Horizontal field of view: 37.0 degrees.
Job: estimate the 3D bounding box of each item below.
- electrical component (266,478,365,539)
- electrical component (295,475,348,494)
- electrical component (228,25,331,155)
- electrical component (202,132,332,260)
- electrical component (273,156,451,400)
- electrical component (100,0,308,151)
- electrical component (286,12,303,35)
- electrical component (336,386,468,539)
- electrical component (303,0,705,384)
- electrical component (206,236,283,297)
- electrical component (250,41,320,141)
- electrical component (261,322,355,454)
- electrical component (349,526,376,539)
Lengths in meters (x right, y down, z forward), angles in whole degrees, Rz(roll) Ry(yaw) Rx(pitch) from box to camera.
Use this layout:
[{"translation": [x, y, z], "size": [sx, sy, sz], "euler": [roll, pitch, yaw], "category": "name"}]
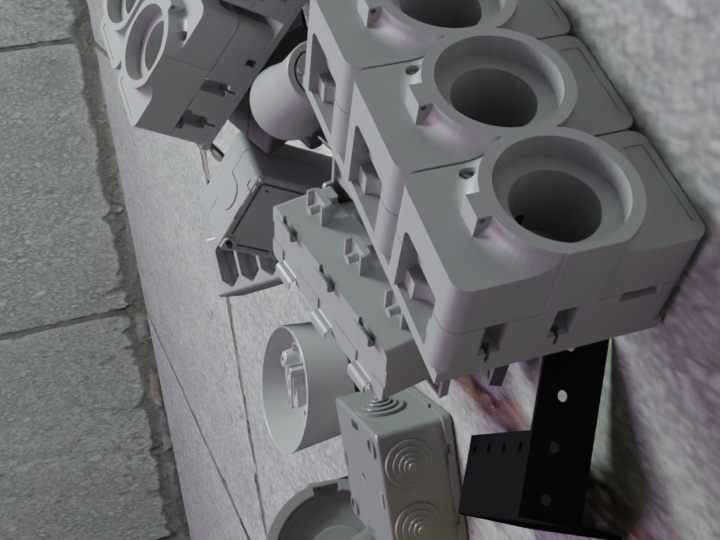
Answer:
[{"translation": [-0.014, 0.211, 0.773], "size": [0.060, 0.108, 0.108], "euler": [96, 156, -64], "category": "electrical component"}, {"translation": [-0.010, 0.229, 0.856], "size": [0.078, 0.057, 0.113], "euler": [96, 156, -48], "category": "electrical component"}, {"translation": [-0.034, -0.103, 0.682], "size": [0.077, 0.066, 0.047], "euler": [42, 154, 13], "category": "electrical component"}, {"translation": [-0.050, -0.047, 0.727], "size": [0.061, 0.096, 0.061], "euler": [-55, 41, 29], "category": "electrical component"}, {"translation": [0.005, 0.007, 0.578], "size": [0.121, 0.063, 0.078], "euler": [52, 153, 34], "category": "electrical component"}, {"translation": [-0.083, -0.178, 0.627], "size": [0.186, 0.060, 0.105], "euler": [-50, 46, 30], "category": "electrical component"}, {"translation": [-0.069, -0.163, 0.790], "size": [0.099, 0.064, 0.099], "euler": [51, 157, 31], "category": "electrical component"}, {"translation": [0.024, 0.124, 0.672], "size": [0.100, 0.048, 0.099], "euler": [-151, 50, -69], "category": "electrical component"}, {"translation": [0.045, -0.046, 0.391], "size": [0.061, 0.089, 0.150], "euler": [99, 154, -53], "category": "electrical component"}, {"translation": [-0.063, -0.012, 0.840], "size": [0.076, 0.083, 0.047], "euler": [-2, -103, -67], "category": "electrical component"}, {"translation": [-0.030, -0.097, 0.573], "size": [0.065, 0.044, 0.044], "euler": [162, 95, -70], "category": "electrical component"}, {"translation": [-0.042, 0.089, 0.844], "size": [0.099, 0.064, 0.099], "euler": [167, 90, -74], "category": "electrical component"}, {"translation": [0.013, 0.187, 0.722], "size": [0.044, 0.065, 0.044], "euler": [37, 152, 23], "category": "electrical component"}]
